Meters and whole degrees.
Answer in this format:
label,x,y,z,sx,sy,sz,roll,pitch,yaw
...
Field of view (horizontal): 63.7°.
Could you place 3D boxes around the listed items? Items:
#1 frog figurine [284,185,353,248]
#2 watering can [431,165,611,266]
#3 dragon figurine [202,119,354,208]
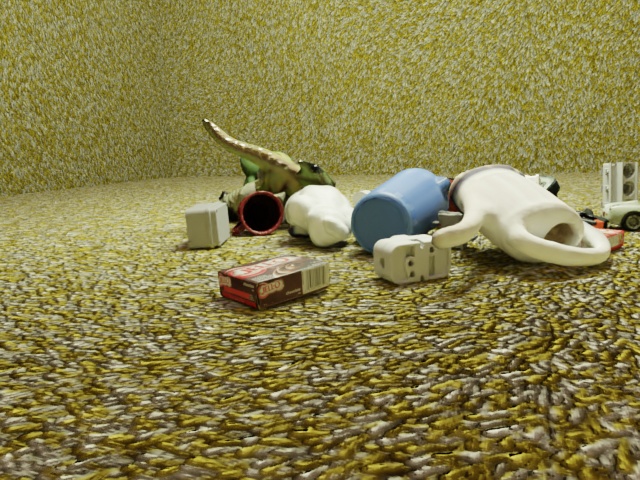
label,x,y,z,sx,sy,sz,roll,pitch,yaw
frog figurine,0.003,-0.048,0.962,0.137,0.123,0.159,17,-4,-5
watering can,0.269,-0.037,0.764,0.347,0.102,0.229,6,29,-25
dragon figurine,-0.057,-0.143,1.112,0.406,0.124,0.242,36,-20,-27
